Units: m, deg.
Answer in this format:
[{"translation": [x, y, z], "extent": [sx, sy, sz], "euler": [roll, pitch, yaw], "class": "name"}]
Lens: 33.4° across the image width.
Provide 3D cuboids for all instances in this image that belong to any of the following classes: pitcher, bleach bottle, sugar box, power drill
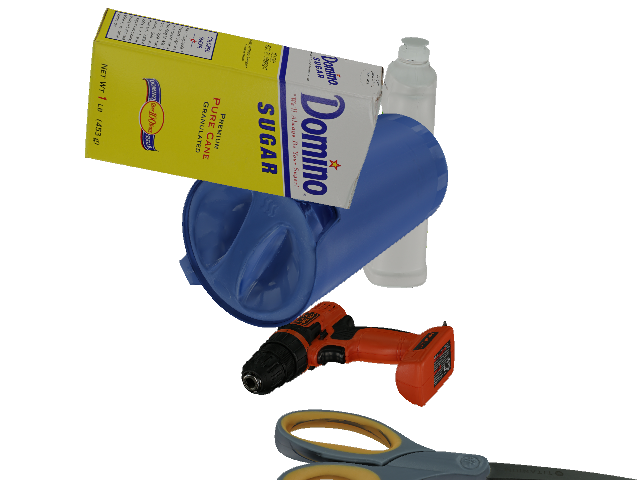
[{"translation": [0.000, -0.028, 0.916], "extent": [0.149, 0.145, 0.242], "euler": [27, 33, 25], "class": "pitcher"}, {"translation": [0.086, -0.083, 1.109], "extent": [0.068, 0.251, 0.102], "euler": [1, 27, -8], "class": "bleach bottle"}, {"translation": [-0.055, -0.080, 0.674], "extent": [0.176, 0.093, 0.048], "euler": [12, 43, -3], "class": "sugar box"}, {"translation": [0.032, 0.121, 1.108], "extent": [0.188, 0.057, 0.184], "euler": [8, 24, 27], "class": "power drill"}]

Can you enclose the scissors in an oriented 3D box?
[{"translation": [0.064, 0.127, 0.543], "extent": [0.202, 0.016, 0.096], "euler": [11, 27, 20], "class": "scissors"}]
